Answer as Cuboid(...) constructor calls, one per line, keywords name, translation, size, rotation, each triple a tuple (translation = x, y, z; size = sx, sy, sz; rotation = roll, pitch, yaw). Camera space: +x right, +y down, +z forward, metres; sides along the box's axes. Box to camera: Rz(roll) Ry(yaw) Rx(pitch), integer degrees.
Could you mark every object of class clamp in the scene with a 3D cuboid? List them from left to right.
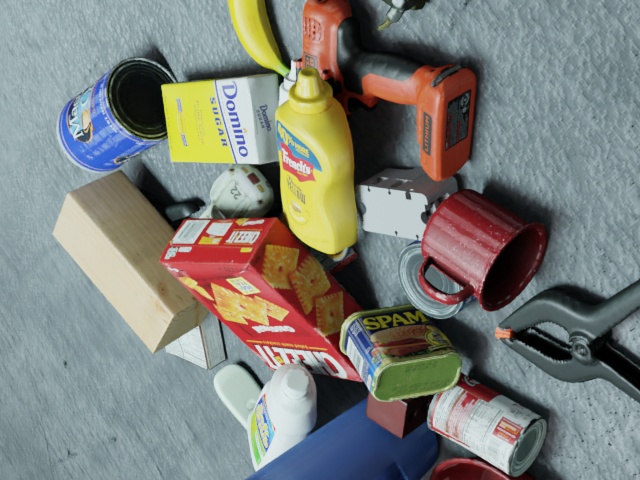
Cuboid(name="clamp", translation=(-0.208, -0.009, 1.388), size=(0.172, 0.039, 0.120), rotation=(19, 121, 42))
Cuboid(name="clamp", translation=(0.252, 0.100, 0.963), size=(0.210, 0.036, 0.164), rotation=(-4, 111, 51))

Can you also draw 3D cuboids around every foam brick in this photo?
Cuboid(name="foam brick", translation=(0.095, 0.164, 1.141), size=(0.051, 0.078, 0.053), rotation=(32, 134, 32))

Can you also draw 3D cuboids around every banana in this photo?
Cuboid(name="banana", translation=(-0.062, -0.257, 1.079), size=(0.070, 0.037, 0.198), rotation=(2, 122, 14))

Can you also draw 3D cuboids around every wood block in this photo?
Cuboid(name="wood block", translation=(-0.228, 0.024, 1.332), size=(0.206, 0.090, 0.091), rotation=(47, 136, 13))

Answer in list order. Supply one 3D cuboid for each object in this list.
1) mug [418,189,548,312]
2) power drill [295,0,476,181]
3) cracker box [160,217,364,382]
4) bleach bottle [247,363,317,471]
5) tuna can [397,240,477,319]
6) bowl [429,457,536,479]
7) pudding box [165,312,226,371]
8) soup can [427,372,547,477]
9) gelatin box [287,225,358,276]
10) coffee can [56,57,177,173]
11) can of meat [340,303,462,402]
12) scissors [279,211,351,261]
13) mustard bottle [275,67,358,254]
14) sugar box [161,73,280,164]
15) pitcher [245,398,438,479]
Cuboid(name="mug", translation=(0.139, 0.013, 0.972), size=(0.082, 0.117, 0.093), rotation=(36, 159, 33))
Cuboid(name="power drill", translation=(0.055, -0.126, 1.015), size=(0.188, 0.057, 0.184), rotation=(28, 137, 32))
Cuboid(name="cracker box", translation=(-0.052, 0.066, 1.174), size=(0.164, 0.072, 0.213), rotation=(1, 141, 47))
Cuboid(name="bleach bottle", translation=(-0.041, 0.202, 1.247), size=(0.251, 0.068, 0.102), rotation=(104, 158, -60))
Cuboid(name="tuna can", translation=(0.119, 0.035, 1.067), size=(0.086, 0.033, 0.086), rotation=(26, 130, 35))
Cuboid(name="bowl", translation=(0.193, 0.288, 1.131), size=(0.162, 0.055, 0.162), rotation=(26, 131, 34))
Cuboid(name="pudding box", translation=(-0.175, 0.110, 1.428), size=(0.090, 0.039, 0.113), rotation=(16, 127, 39))
Cuboid(name="soup can", translation=(0.169, 0.187, 1.082), size=(0.102, 0.068, 0.068), rotation=(27, 131, 34))
Cuboid(name="gelatin box", translation=(-0.008, 0.002, 1.186), size=(0.089, 0.030, 0.073), rotation=(56, 139, 6))
Cuboid(name="coffee can", translation=(-0.242, -0.148, 1.285), size=(0.141, 0.102, 0.103), rotation=(-20, 98, 51))
Cuboid(name="can of meat", translation=(0.083, 0.114, 1.081), size=(0.084, 0.102, 0.057), rotation=(-123, 32, -50))
Cuboid(name="scissors", translation=(-0.029, -0.065, 1.142), size=(0.096, 0.016, 0.202), rotation=(-26, 87, 30))
Cuboid(name="mustard bottle", translation=(-0.005, -0.082, 1.025), size=(0.096, 0.058, 0.192), rotation=(46, 152, 39))
Cuboid(name="sugar box", translation=(-0.109, -0.132, 1.174), size=(0.177, 0.048, 0.093), rotation=(6, 107, 54))
Cuboid(name="pitcher", translation=(0.025, 0.266, 1.148), size=(0.149, 0.242, 0.145), rotation=(45, 139, 17))
